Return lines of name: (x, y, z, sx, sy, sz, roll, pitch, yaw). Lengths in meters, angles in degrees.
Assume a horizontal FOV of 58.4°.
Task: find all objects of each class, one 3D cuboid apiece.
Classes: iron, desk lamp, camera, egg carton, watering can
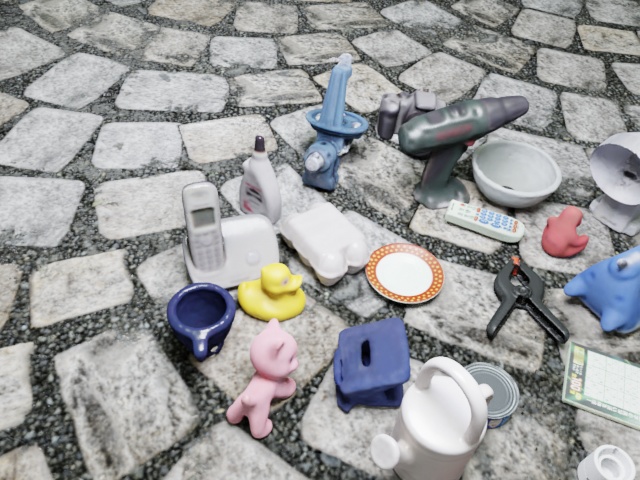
iron: (0.521, 0.042, 0.908, 0.259, 0.141, 0.118, -21, 51, -23)
desk lamp: (0.563, -0.116, 1.014, 0.204, 0.214, 0.117, -26, 53, -27)
camera: (0.193, -0.245, 1.181, 0.143, 0.101, 0.137, 6, 46, 1)
egg carton: (0.009, 0.003, 0.946, 0.107, 0.069, 0.150, -27, 54, -27)
watering can: (0.138, 0.215, 0.668, 0.100, 0.194, 0.173, 29, 50, 21)

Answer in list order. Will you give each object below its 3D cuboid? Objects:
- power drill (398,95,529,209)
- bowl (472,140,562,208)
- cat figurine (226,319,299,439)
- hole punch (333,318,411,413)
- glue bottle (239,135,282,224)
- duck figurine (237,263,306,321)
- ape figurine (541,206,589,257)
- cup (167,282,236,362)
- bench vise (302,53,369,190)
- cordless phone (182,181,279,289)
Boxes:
power drill: (0.245, -0.159, 1.029, 0.230, 0.208, 0.075, -9, 48, -14)
bowl: (0.364, -0.114, 1.089, 0.167, 0.075, 0.167, 3, 46, -3)
cat figurine: (-0.070, 0.171, 0.743, 0.067, 0.118, 0.128, 20, 48, 14)
hole punch: (0.069, 0.167, 0.779, 0.101, 0.091, 0.108, 2, 46, -3)
glue bottle: (-0.102, -0.105, 0.969, 0.078, 0.173, 0.037, 26, 49, 19)
duck figurine: (-0.072, 0.070, 0.863, 0.104, 0.086, 0.077, 4, 46, -1)
ape figurine: (0.427, -0.020, 0.992, 0.076, 0.092, 0.077, -17, 50, -20)
cup: (-0.160, 0.131, 0.790, 0.092, 0.095, 0.117, -3, 46, -8)
bench vise: (0.033, -0.213, 1.053, 0.121, 0.220, 0.207, 3, 46, -2)
cordless phone: (-0.138, -0.015, 0.870, 0.148, 0.185, 0.094, -15, 49, -19)
